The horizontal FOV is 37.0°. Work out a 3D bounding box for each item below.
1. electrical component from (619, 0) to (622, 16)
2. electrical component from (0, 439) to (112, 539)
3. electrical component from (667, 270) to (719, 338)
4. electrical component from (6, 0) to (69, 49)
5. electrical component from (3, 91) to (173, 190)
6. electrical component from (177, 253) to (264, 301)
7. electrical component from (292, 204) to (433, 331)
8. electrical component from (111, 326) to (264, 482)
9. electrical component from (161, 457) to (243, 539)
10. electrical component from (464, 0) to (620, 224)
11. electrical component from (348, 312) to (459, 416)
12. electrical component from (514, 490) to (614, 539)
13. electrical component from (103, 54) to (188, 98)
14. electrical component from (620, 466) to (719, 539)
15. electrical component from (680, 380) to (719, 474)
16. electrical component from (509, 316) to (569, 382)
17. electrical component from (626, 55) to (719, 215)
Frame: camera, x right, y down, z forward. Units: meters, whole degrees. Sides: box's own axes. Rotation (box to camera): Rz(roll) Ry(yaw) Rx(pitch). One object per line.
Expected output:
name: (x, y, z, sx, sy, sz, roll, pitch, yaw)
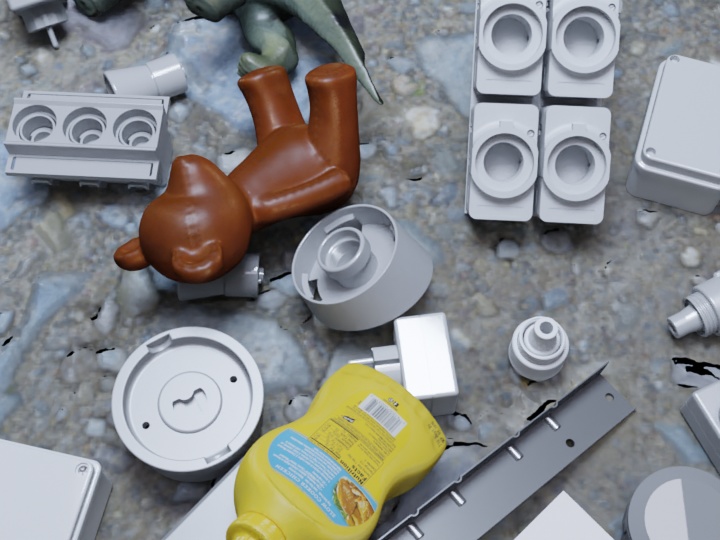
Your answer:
electrical component: (0.188, -0.221, 0.941, 0.080, 0.051, 0.080, 0, 64, 1)
electrical component: (-0.244, 0.180, 0.753, 0.109, 0.056, 0.108, 11, 65, 6)
electrical component: (0.267, 0.031, 0.824, 0.062, 0.048, 0.048, -26, 67, -3)
electrical component: (-0.281, -0.232, 0.946, 0.047, 0.083, 0.075, -21, 104, -9)
electrical component: (-0.220, -0.103, 0.884, 0.121, 0.063, 0.078, 3, 65, 2)
electrical component: (-0.109, 0.003, 0.845, 0.065, 0.044, 0.044, 2, 64, -3)
electrical component: (0.000, 0.000, 0.820, 0.099, 0.064, 0.099, -17, 49, 21)
electrical component: (-0.121, 0.102, 0.786, 0.108, 0.060, 0.108, 0, 65, 1)
electrical component: (-0.075, 0.205, 0.739, 0.109, 0.056, 0.109, 40, 71, 18)
electrical component: (0.141, -0.132, 0.843, 0.105, 0.060, 0.186, 3, 98, 2)
electrical component: (0.030, 0.074, 0.805, 0.077, 0.047, 0.065, -7, 64, -2)
electrical component: (0.156, 0.237, 0.717, 0.089, 0.061, 0.150, -40, 70, -17)
electrical component: (-0.182, -0.160, 0.924, 0.065, 0.044, 0.044, -24, 66, -16)
electrical component: (0.223, 0.181, 0.749, 0.080, 0.051, 0.080, 0, 64, 1)
electrical component: (0.275, 0.106, 0.769, 0.047, 0.076, 0.065, -23, 66, -10)
electrical component: (0.135, 0.055, 0.804, 0.043, 0.062, 0.043, 0, 64, 1)
electrical component: (0.271, -0.112, 0.885, 0.078, 0.057, 0.113, 17, 66, 9)
